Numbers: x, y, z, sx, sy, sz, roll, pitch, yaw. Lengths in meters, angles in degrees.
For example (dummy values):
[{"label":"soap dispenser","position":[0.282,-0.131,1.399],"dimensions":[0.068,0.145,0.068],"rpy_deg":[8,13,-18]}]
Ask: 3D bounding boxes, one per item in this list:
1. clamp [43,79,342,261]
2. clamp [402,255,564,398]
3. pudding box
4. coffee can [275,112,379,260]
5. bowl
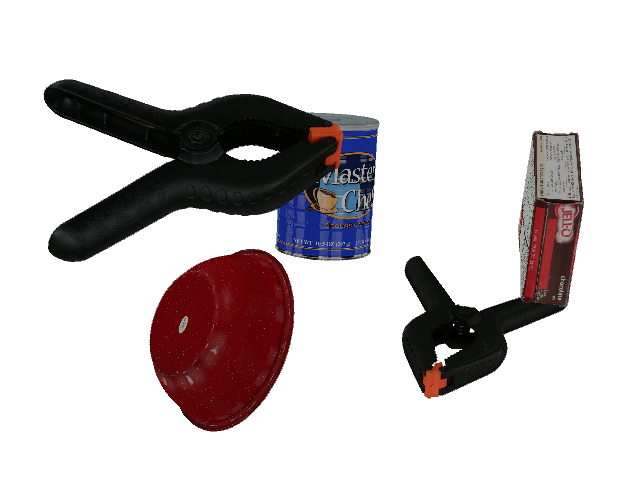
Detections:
[{"label":"clamp","position":[-0.076,-0.054,0.601],"dimensions":[0.171,0.120,0.039],"rpy_deg":[-11,-27,-16]},{"label":"clamp","position":[0.125,0.076,0.998],"dimensions":[0.165,0.036,0.209],"rpy_deg":[14,31,25]},{"label":"pudding box","position":[0.173,-0.019,0.801],"dimensions":[0.039,0.090,0.113],"rpy_deg":[5,33,6]},{"label":"coffee can","position":[0.006,-0.059,1.120],"dimensions":[0.103,0.140,0.103],"rpy_deg":[3,13,-1]},{"label":"bowl","position":[-0.095,0.076,0.899],"dimensions":[0.055,0.162,0.162],"rpy_deg":[23,-15,-38]}]
